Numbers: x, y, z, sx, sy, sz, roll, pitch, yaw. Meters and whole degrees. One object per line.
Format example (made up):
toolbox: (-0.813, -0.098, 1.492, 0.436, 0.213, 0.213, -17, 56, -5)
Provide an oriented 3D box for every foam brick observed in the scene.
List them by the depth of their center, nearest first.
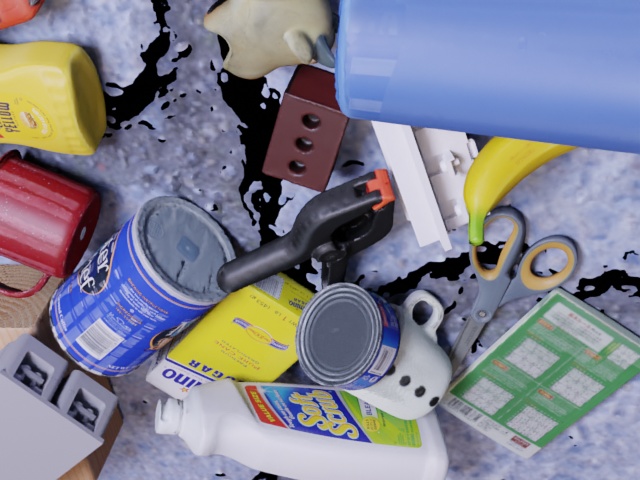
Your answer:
foam brick: (-0.007, -0.085, 0.813, 0.053, 0.051, 0.078, 18, 129, 0)

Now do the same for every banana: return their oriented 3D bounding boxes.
banana: (0.177, -0.068, 0.760, 0.198, 0.037, 0.070, -30, 74, 1)

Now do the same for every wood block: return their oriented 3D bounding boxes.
wood block: (-0.267, 0.131, 1.023, 0.090, 0.090, 0.206, 0, 127, 14)

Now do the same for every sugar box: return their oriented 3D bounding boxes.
sugar box: (-0.077, 0.096, 0.975, 0.093, 0.048, 0.176, 33, 126, -14)

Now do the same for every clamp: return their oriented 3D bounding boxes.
clamp: (-0.006, 0.001, 0.846, 0.120, 0.039, 0.172, -5, 149, -31)

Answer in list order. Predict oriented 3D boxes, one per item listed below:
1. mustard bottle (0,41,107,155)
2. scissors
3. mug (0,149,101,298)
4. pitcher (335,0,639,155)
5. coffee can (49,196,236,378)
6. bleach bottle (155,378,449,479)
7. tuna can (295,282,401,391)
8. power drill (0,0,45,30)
mustard bottle: (-0.272, -0.118, 0.851, 0.192, 0.058, 0.096, 6, 143, 11)
scissors: (0.158, 0.057, 0.903, 0.096, 0.016, 0.202, 8, 129, 8)
mug: (-0.240, -0.007, 0.893, 0.081, 0.117, 0.093, 22, 174, 0)
pitcher: (0.136, -0.135, 0.683, 0.243, 0.149, 0.145, 5, 139, 5)
coffee can: (-0.152, 0.042, 0.916, 0.102, 0.102, 0.141, 40, 126, -17)
bleach bottle: (-0.019, 0.173, 0.942, 0.250, 0.102, 0.068, 8, 124, -15)
tuna can: (0.023, 0.080, 0.878, 0.086, 0.086, 0.033, -25, 152, 29)
power drill: (-0.292, -0.225, 0.747, 0.185, 0.057, 0.187, -8, 140, 22)
